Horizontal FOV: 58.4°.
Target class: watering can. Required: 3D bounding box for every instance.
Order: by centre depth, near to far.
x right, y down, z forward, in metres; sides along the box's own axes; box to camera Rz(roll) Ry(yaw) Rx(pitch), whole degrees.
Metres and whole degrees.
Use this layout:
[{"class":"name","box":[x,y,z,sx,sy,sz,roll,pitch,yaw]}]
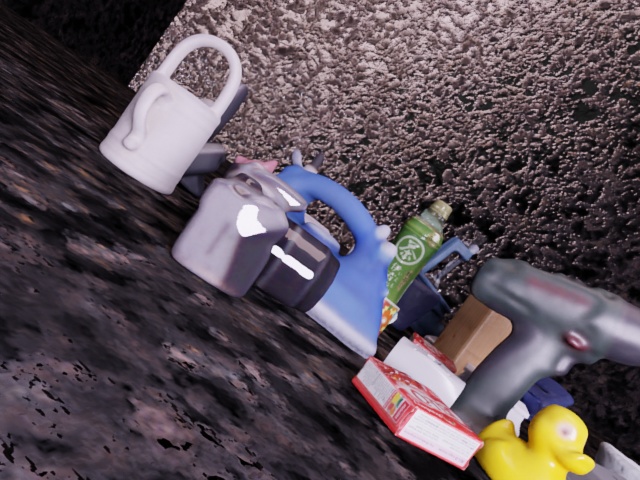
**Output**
[{"class":"watering can","box":[-0.173,-0.163,0.707,0.101,0.194,0.172,35,3,-17]}]

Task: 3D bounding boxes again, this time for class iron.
[{"class":"iron","box":[0.006,0.002,0.658,0.257,0.141,0.119,38,4,31]}]

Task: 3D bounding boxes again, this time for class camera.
[{"class":"camera","box":[-0.045,0.000,0.516,0.137,0.101,0.143,36,3,-7]}]

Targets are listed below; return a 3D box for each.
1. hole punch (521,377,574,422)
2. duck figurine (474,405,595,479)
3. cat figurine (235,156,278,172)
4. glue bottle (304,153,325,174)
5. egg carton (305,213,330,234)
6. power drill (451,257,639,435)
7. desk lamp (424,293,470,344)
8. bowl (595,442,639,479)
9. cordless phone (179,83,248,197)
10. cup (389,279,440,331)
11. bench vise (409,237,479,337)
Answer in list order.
[{"class":"hole punch","box":[0.417,0.302,1.107,0.101,0.091,0.108,34,4,-37]},{"class":"duck figurine","box":[0.189,0.180,0.494,0.078,0.086,0.104,35,3,-21]},{"class":"cat figurine","box":[-0.107,-0.085,0.959,0.127,0.117,0.067,38,4,40]},{"class":"glue bottle","box":[-0.047,-0.078,0.984,0.078,0.173,0.037,37,3,25]},{"class":"egg carton","box":[-0.049,-0.027,1.165,0.151,0.069,0.107,34,4,-38]},{"class":"power drill","box":[0.237,0.133,0.598,0.229,0.208,0.076,37,3,20]},{"class":"desk lamp","box":[0.315,0.153,1.111,0.117,0.213,0.204,37,3,23]},{"class":"bowl","box":[0.361,0.304,0.621,0.167,0.074,0.167,36,3,-2]},{"class":"cordless phone","box":[-0.171,-0.167,0.871,0.094,0.185,0.147,35,3,-24]},{"class":"cup","box":[0.161,0.119,1.035,0.118,0.095,0.091,33,4,-43]},{"class":"bench vise","box":[0.207,0.067,1.149,0.208,0.219,0.121,35,3,-21]}]
